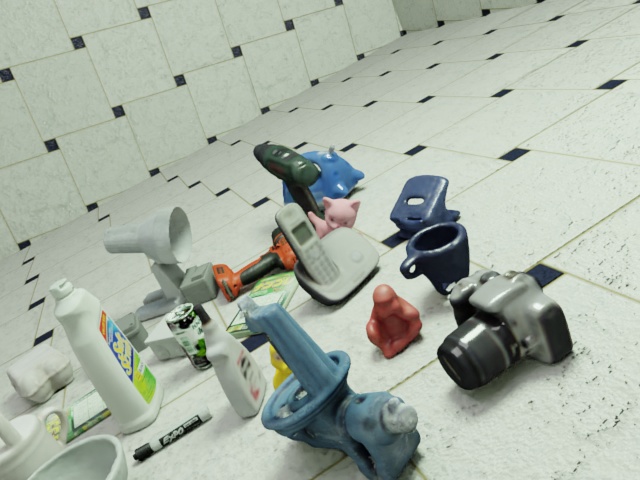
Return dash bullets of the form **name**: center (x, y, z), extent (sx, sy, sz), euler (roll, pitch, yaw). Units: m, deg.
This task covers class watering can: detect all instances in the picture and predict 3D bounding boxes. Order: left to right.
- **watering can**: center (-0.431, 0.295, 0.787), extent (0.100, 0.194, 0.173), euler (-17, 24, 20)

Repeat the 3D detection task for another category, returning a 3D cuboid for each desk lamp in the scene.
- **desk lamp**: center (-0.350, 0.046, 1.224), extent (0.203, 0.214, 0.118), euler (-19, 23, 15)

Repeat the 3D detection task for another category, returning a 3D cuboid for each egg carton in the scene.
- **egg carton**: center (-0.564, 0.268, 1.154), extent (0.149, 0.069, 0.107), euler (3, 36, 50)

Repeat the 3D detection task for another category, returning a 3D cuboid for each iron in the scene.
- **iron**: center (-0.026, -0.155, 1.417), extent (0.257, 0.142, 0.119), euler (-5, 31, 41)

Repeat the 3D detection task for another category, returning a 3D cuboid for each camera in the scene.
- **camera**: center (0.194, 0.100, 0.675), extent (0.137, 0.101, 0.142), euler (-32, 23, -15)

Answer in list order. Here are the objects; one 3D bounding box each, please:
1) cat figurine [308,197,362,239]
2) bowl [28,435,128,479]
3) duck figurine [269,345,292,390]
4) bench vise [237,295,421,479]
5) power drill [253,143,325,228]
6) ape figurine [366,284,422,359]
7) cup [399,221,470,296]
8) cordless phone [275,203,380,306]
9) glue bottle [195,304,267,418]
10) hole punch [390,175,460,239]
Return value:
- **cat figurine**: center (0.029, -0.038, 1.133), extent (0.127, 0.118, 0.067), euler (-3, 32, 43)
- **bowl**: center (-0.309, 0.336, 0.727), extent (0.167, 0.075, 0.167), euler (-22, 23, 10)
- **duck figurine**: center (-0.041, 0.168, 0.795), extent (0.077, 0.086, 0.104), euler (-29, 23, -8)
- **bench vise**: center (0.008, 0.145, 0.616), extent (0.206, 0.220, 0.122), euler (-12, 26, 30)
- **power drill**: center (-0.059, -0.117, 1.280), extent (0.076, 0.209, 0.228), euler (-34, 24, -20)
- **ape figurine**: center (0.096, 0.102, 0.786), extent (0.077, 0.092, 0.076), euler (-15, 25, 24)
- **cup**: center (0.173, 0.041, 0.835), extent (0.118, 0.095, 0.091), euler (-35, 24, -21)
- **cordless phone**: center (0.009, 0.003, 0.973), extent (0.093, 0.185, 0.148), euler (1, 35, 48)
- **glue bottle**: center (-0.129, 0.160, 0.793), extent (0.037, 0.173, 0.078), euler (-21, 23, 12)
- **hole punch**: center (0.186, -0.060, 1.048), extent (0.101, 0.091, 0.108), euler (-39, 26, -29)
